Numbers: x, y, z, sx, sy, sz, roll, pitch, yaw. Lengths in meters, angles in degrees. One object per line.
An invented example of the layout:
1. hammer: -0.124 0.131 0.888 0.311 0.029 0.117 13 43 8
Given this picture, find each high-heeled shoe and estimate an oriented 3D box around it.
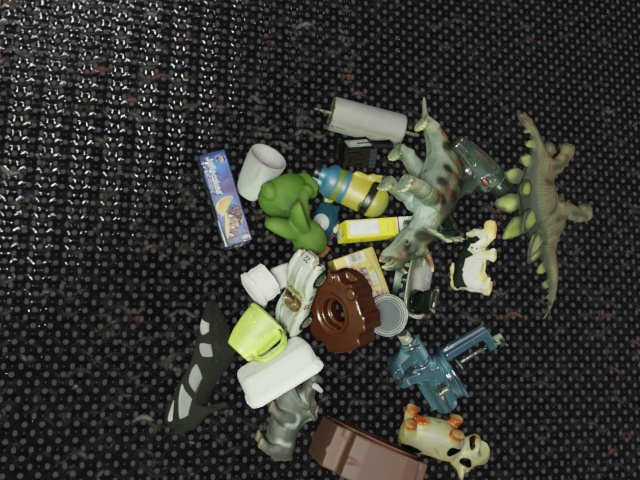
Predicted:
1. high-heeled shoe: -0.254 0.252 1.085 0.145 0.086 0.249 -17 65 18

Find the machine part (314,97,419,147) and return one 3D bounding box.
1. machine part: 0.104 -0.262 1.201 0.243 0.079 0.079 12 81 -8

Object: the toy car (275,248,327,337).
1. toy car: -0.042 0.107 1.079 0.056 0.201 0.074 -18 47 -40

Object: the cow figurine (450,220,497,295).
1. cow figurine: 0.348 0.035 1.210 0.098 0.068 0.167 7 81 23

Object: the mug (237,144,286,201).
1. mug: -0.129 -0.142 1.133 0.081 0.110 0.107 30 121 -11

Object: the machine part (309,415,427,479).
1. machine part: 0.091 0.420 1.045 0.201 0.201 0.087 24 77 -7

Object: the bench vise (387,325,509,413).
1. bench vise: 0.270 0.246 1.134 0.241 0.129 0.223 -31 97 4

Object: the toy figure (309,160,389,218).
1. toy figure: 0.062 -0.107 1.168 0.180 0.082 0.089 21 60 -11

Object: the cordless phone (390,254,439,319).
1. cordless phone: 0.213 0.089 1.121 0.089 0.184 0.146 13 81 -5

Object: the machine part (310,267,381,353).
1. machine part: 0.040 0.144 1.090 0.056 0.179 0.179 -15 85 -44

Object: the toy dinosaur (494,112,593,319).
1. toy dinosaur: 0.504 -0.057 1.220 0.198 0.105 0.470 -23 101 -18

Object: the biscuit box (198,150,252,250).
1. biscuit box: -0.200 -0.084 1.126 0.059 0.063 0.202 -17 87 -14

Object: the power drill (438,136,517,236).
1. power drill: 0.341 -0.105 1.223 0.207 0.086 0.232 -44 102 -8

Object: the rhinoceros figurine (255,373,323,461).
1. rhinoceros figurine: -0.058 0.352 1.090 0.112 0.073 0.190 25 80 -7

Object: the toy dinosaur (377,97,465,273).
1. toy dinosaur: 0.234 -0.119 1.108 0.192 0.131 0.405 39 58 -21

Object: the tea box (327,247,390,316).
1. tea box: 0.091 0.109 1.153 0.098 0.068 0.169 -17 88 -13

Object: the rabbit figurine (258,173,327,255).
1. rabbit figurine: -0.042 -0.048 1.082 0.121 0.159 0.170 -35 79 11

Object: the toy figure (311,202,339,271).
1. toy figure: -0.003 -0.003 1.157 0.057 0.064 0.154 29 73 -42

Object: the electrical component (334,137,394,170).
1. electrical component: 0.096 -0.191 1.164 0.119 0.075 0.047 -7 124 -17

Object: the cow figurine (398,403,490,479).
1. cow figurine: 0.260 0.429 1.128 0.195 0.085 0.127 13 120 3
